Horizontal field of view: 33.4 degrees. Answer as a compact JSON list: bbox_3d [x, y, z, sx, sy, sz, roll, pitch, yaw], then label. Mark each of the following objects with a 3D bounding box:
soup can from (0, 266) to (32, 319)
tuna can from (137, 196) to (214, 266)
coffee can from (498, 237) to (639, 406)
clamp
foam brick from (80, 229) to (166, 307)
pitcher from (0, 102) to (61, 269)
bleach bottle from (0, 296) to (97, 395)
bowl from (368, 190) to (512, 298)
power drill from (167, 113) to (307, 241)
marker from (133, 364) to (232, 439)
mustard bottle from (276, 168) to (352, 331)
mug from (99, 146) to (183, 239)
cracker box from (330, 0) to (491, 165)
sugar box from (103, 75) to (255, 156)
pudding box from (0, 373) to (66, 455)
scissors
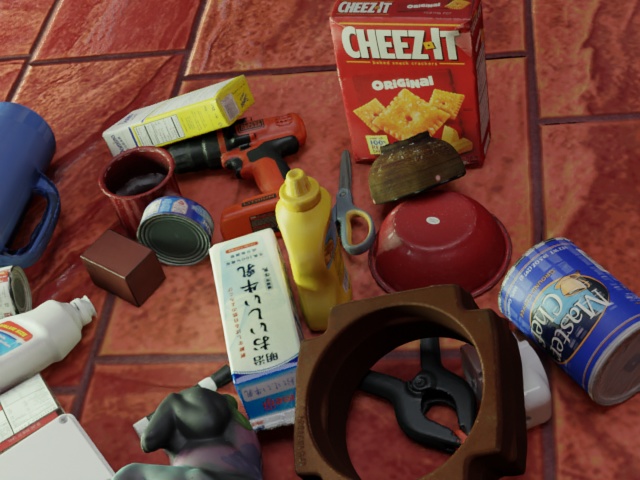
[{"bbox_3d":[-0.391,0.071,1.224,0.102,0.068,0.068,-11,45,2],"label":"soup can"},{"bbox_3d":[-0.166,-0.010,1.236,0.086,0.086,0.033,-2,45,12],"label":"tuna can"},{"bbox_3d":[0.256,0.077,1.036,0.102,0.103,0.140,-29,47,-15],"label":"coffee can"},{"bbox_3d":[0.090,0.150,1.053,0.120,0.039,0.171,-30,45,1],"label":"clamp"},{"bbox_3d":[-0.227,0.031,1.233,0.078,0.053,0.051,24,56,31],"label":"foam brick"},{"bbox_3d":[-0.407,-0.058,1.320,0.145,0.149,0.242,-26,32,34],"label":"pitcher"},{"bbox_3d":[-0.363,0.132,1.164,0.250,0.068,0.103,-31,39,-22],"label":"bleach bottle"},{"bbox_3d":[0.129,-0.004,1.180,0.162,0.055,0.162,-7,45,7],"label":"bowl"},{"bbox_3d":[-0.096,-0.076,1.303,0.184,0.057,0.188,-15,45,0],"label":"power drill"},{"bbox_3d":[-0.137,0.166,1.104,0.121,0.020,0.020,-32,48,-18],"label":"marker"},{"bbox_3d":[-0.008,0.001,1.110,0.058,0.191,0.096,-3,46,10],"label":"mustard bottle"},{"bbox_3d":[-0.201,-0.050,1.285,0.117,0.081,0.093,20,54,30],"label":"mug"},{"bbox_3d":[0.109,-0.187,1.249,0.164,0.213,0.072,4,47,17],"label":"cracker box"},{"bbox_3d":[-0.180,-0.155,1.361,0.176,0.048,0.093,-16,19,26],"label":"sugar box"},{"bbox_3d":[-0.305,0.187,1.084,0.090,0.039,0.114,-29,24,-16],"label":"pudding box"},{"bbox_3d":[0.013,-0.038,1.267,0.096,0.016,0.202,-26,36,4],"label":"scissors"}]
